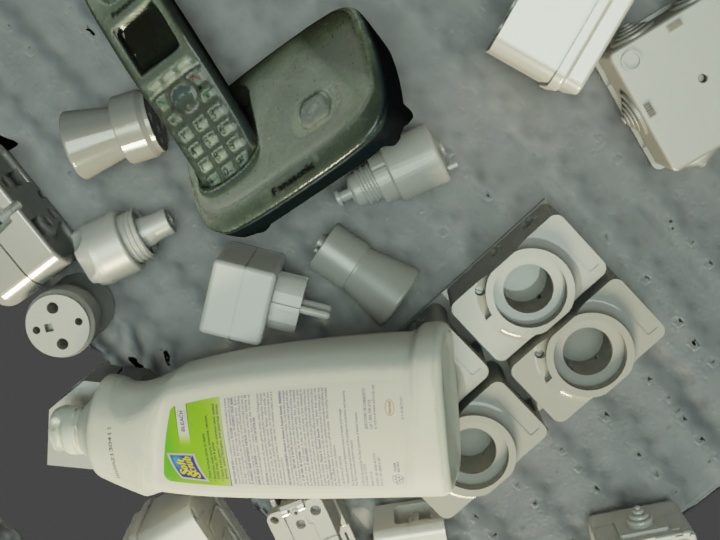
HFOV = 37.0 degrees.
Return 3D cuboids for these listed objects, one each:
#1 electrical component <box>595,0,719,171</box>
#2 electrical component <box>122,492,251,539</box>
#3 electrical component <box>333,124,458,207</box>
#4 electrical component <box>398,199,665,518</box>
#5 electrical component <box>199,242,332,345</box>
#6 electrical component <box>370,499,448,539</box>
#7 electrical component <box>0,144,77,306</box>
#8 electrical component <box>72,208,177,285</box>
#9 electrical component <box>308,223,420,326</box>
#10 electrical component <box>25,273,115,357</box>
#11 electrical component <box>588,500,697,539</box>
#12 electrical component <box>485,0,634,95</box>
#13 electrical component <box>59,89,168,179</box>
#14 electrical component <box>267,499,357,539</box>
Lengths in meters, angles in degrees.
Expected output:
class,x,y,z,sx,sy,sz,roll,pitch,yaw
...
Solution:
class,x,y,z,sx,sy,sz,roll,pitch,yaw
electrical component,0.204,-0.118,0.658,0.100,0.048,0.099,-31,99,7
electrical component,-0.104,0.203,0.719,0.057,0.078,0.113,-31,99,4
electrical component,0.021,-0.061,0.679,0.078,0.040,0.040,-25,100,7
electrical component,0.088,0.059,0.693,0.186,0.060,0.105,-43,98,9
electrical component,-0.056,0.018,0.685,0.077,0.065,0.047,14,102,-1
electrical component,0.035,0.207,0.730,0.056,0.050,0.089,-9,101,3
electrical component,-0.233,-0.028,0.686,0.059,0.053,0.095,-36,99,8
electrical component,-0.149,-0.019,0.692,0.062,0.043,0.043,-25,100,5
electrical component,0.000,0.000,0.693,0.065,0.044,0.044,35,101,-1
electrical component,-0.188,0.029,0.696,0.045,0.055,0.045,0,102,2
electrical component,0.191,0.198,0.718,0.062,0.061,0.096,-12,101,4
electrical component,0.128,-0.164,0.636,0.057,0.078,0.113,29,101,-1
electrical component,-0.154,-0.086,0.677,0.055,0.045,0.045,-17,101,5
electrical component,-0.035,0.164,0.716,0.042,0.064,0.081,-22,101,7
